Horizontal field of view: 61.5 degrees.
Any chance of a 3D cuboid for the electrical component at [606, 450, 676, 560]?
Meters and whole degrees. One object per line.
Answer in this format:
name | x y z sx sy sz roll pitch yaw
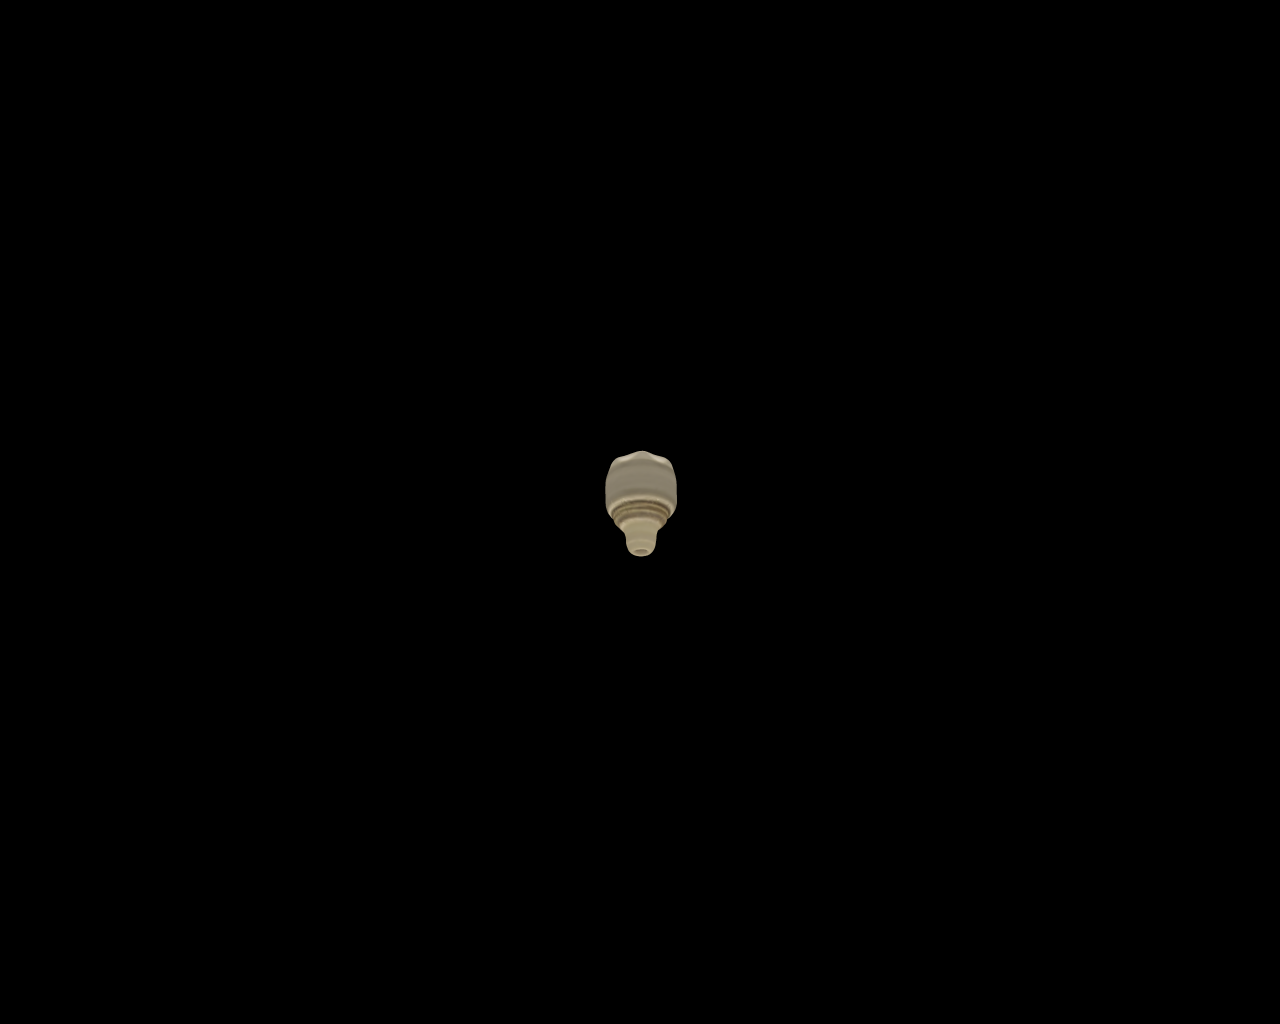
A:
electrical component | 0.001 -0.003 0.650 0.043 0.062 0.043 0 -27 0
